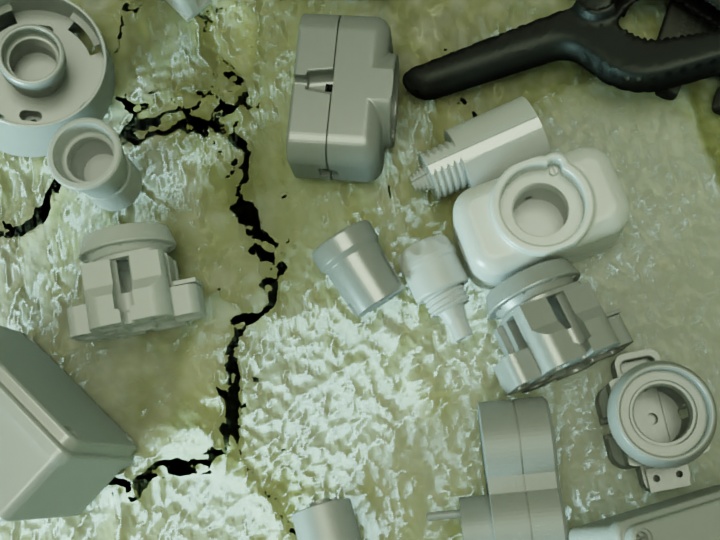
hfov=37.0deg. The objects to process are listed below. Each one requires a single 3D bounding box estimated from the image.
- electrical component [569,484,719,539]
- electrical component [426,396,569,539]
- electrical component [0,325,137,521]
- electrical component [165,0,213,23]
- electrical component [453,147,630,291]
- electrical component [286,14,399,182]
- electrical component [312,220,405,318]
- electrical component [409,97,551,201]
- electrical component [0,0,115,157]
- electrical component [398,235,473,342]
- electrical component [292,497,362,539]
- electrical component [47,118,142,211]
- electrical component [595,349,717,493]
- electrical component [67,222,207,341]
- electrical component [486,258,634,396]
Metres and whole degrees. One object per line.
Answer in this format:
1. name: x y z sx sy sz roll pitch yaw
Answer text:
1. electrical component: 0.176 0.171 0.550 0.109 0.056 0.108 -9 79 -24
2. electrical component: 0.074 0.141 0.589 0.074 0.052 0.138 -6 76 3
3. electrical component: -0.192 0.082 0.597 0.109 0.108 0.056 42 86 12
4. electrical component: -0.141 -0.268 0.699 0.105 0.060 0.186 -44 77 -6
5. electrical component: 0.104 -0.030 0.623 0.095 0.059 0.053 -20 76 0
6. electrical component: -0.008 -0.104 0.652 0.059 0.053 0.095 4 77 6
7. electrical component: 0.000 0.000 0.636 0.040 0.040 0.046 -32 82 -3
8. electrical component: 0.068 -0.067 0.643 0.081 0.043 0.043 -24 76 -1
9. electrical component: -0.206 -0.124 0.681 0.099 0.064 0.099 2 77 -9
10. electrical component: 0.048 0.012 0.631 0.035 0.035 0.061 -24 79 -1
11. electrical component: -0.014 0.160 0.599 0.044 0.044 0.065 -17 71 1
12. electrical component: -0.156 -0.060 0.649 0.044 0.065 0.044 -1 77 5
13. electrical component: 0.163 0.081 0.593 0.058 0.057 0.078 -12 76 2
14. electrical component: -0.135 0.006 0.636 0.078 0.058 0.057 -11 79 2
15. electrical component: 0.107 0.030 0.608 0.078 0.058 0.057 -18 72 -19
